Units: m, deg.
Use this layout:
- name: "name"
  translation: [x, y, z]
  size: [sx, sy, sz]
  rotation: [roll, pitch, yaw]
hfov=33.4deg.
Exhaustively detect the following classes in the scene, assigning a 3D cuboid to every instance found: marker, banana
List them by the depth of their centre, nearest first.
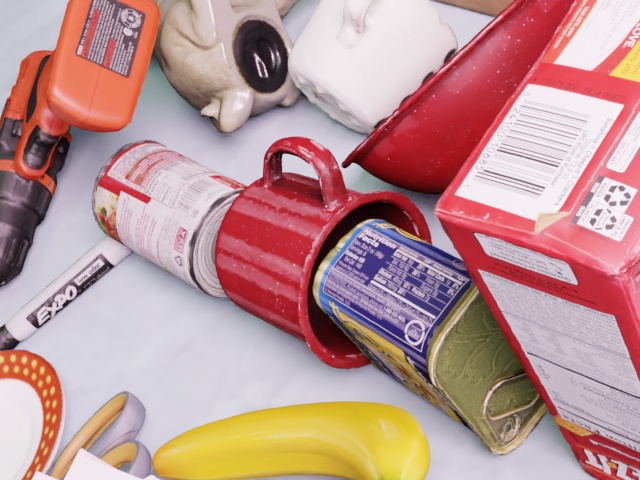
- name: "banana"
  translation: [-0.009, 0.099, 0.506]
  size: [0.198, 0.069, 0.037]
  rotation: [-11, 90, 55]
- name: "marker"
  translation: [-0.173, 0.039, 0.689]
  size: [0.121, 0.020, 0.020]
  rotation: [-40, 46, -2]

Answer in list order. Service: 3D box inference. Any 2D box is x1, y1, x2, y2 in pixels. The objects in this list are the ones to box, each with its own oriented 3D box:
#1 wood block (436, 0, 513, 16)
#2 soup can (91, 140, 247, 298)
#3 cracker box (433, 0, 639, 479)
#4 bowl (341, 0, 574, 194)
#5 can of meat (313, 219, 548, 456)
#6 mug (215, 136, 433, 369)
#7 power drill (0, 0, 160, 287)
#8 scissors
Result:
- name: "wood block"
  translation: [0.103, -0.204, 0.661]
  size: [0.206, 0.090, 0.090]
  rotation: [27, 72, 42]
- name: "soup can"
  translation: [-0.081, -0.014, 0.640]
  size: [0.102, 0.068, 0.068]
  rotation: [26, 72, 41]
- name: "cracker box"
  translation: [0.143, -0.007, 0.401]
  size: [0.072, 0.213, 0.164]
  rotation: [22, 70, 38]
- name: "bowl"
  translation: [0.087, -0.074, 0.561]
  size: [0.162, 0.162, 0.055]
  rotation: [-42, 91, 0]
- name: "can of meat"
  translation: [0.055, 0.043, 0.495]
  size: [0.084, 0.102, 0.057]
  rotation: [29, 75, 44]
- name: "mug"
  translation: [-0.004, 0.001, 0.555]
  size: [0.093, 0.117, 0.082]
  rotation: [-33, 35, -31]
- name: "power drill"
  translation: [-0.176, -0.073, 0.698]
  size: [0.188, 0.057, 0.184]
  rotation: [-30, 46, 52]
- name: "scissors"
  translation: [-0.154, 0.169, 0.567]
  size: [0.201, 0.016, 0.096]
  rotation: [-54, 27, -15]
